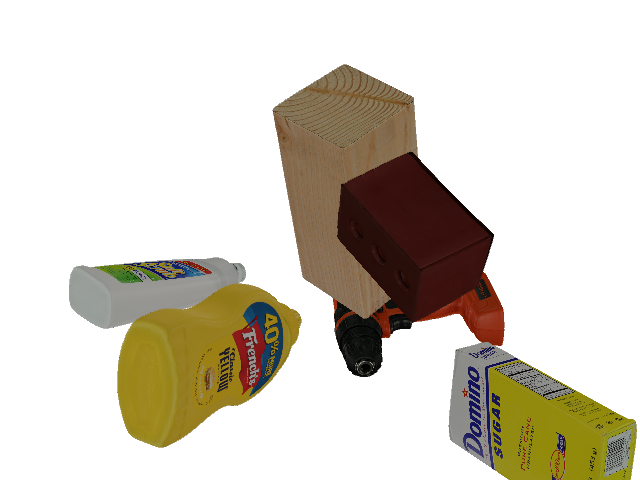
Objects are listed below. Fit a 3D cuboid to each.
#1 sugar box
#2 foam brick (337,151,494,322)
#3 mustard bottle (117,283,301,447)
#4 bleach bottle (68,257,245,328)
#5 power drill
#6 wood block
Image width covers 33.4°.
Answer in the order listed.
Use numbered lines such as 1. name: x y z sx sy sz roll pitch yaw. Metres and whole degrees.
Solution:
1. sugar box: 0.180 0.161 0.895 0.048 0.093 0.176 -11 22 -34
2. foam brick: 0.053 -0.002 0.622 0.051 0.078 0.053 -27 -33 -23
3. mustard bottle: -0.074 0.085 0.832 0.058 0.096 0.191 12 17 30
4. bleach bottle: -0.212 0.060 1.468 0.250 0.068 0.103 -10 26 -44
5. power drill: 0.108 0.090 1.206 0.187 0.057 0.184 -3 27 -3
6. wood block: 0.031 -0.042 0.976 0.090 0.206 0.091 -36 49 -26
